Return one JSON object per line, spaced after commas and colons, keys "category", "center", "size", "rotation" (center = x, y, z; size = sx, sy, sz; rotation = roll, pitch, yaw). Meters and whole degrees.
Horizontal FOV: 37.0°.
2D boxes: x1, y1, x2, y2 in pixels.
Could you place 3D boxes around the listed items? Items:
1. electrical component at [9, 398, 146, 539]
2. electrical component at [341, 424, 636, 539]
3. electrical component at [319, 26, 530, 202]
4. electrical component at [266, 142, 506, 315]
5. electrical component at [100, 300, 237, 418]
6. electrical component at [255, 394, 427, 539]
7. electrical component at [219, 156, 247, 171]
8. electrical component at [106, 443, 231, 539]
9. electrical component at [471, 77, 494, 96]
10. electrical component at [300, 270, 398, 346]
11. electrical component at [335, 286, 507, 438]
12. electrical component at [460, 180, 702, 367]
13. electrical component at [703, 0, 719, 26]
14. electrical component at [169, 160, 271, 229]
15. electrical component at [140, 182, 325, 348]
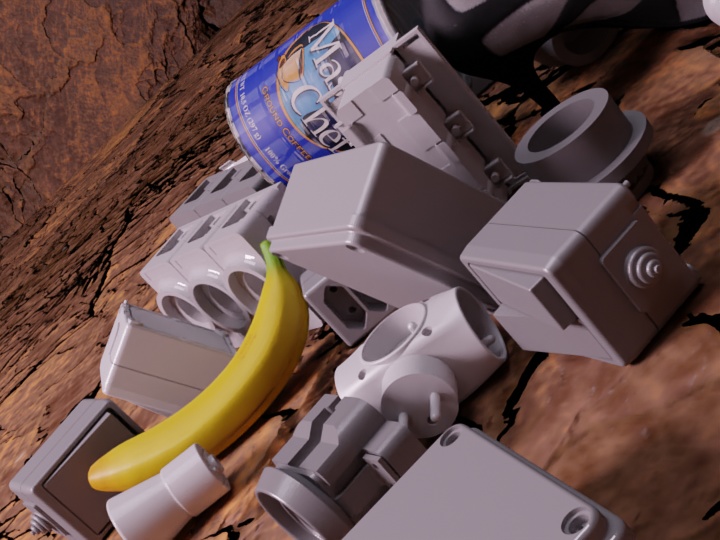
{"category": "electrical component", "center": [-0.187, 0.141, 0.730], "size": [0.096, 0.061, 0.061], "rotation": [-52, 21, -26]}
{"category": "electrical component", "center": [0.035, 0.117, 0.355], "size": [0.109, 0.056, 0.109], "rotation": [-45, 19, -9]}
{"category": "electrical component", "center": [0.042, -0.077, 0.665], "size": [0.079, 0.121, 0.063], "rotation": [-32, 24, 27]}
{"category": "electrical component", "center": [0.022, -0.019, 0.588], "size": [0.109, 0.109, 0.056], "rotation": [-3, 66, 61]}
{"category": "electrical component", "center": [-0.128, 0.069, 0.747], "size": [0.061, 0.096, 0.062], "rotation": [-69, 18, 6]}
{"category": "electrical component", "center": [-0.010, 0.096, 0.489], "size": [0.057, 0.058, 0.078], "rotation": [-47, 19, -23]}
{"category": "electrical component", "center": [-0.071, -0.087, 0.980], "size": [0.121, 0.063, 0.079], "rotation": [-31, -19, 28]}
{"category": "electrical component", "center": [-0.109, 0.133, 0.630], "size": [0.065, 0.044, 0.044], "rotation": [-38, 19, -3]}
{"category": "electrical component", "center": [0.075, -0.181, 0.900], "size": [0.138, 0.073, 0.052], "rotation": [-33, 21, 26]}
{"category": "electrical component", "center": [0.000, 0.000, 0.694], "size": [0.066, 0.047, 0.076], "rotation": [-40, 19, 7]}
{"category": "electrical component", "center": [0.029, 0.055, 0.522], "size": [0.077, 0.044, 0.079], "rotation": [-35, 20, 19]}
{"category": "electrical component", "center": [0.096, 0.002, 0.476], "size": [0.061, 0.061, 0.096], "rotation": [-46, 19, -12]}
{"category": "electrical component", "center": [0.221, -0.151, 0.605], "size": [0.040, 0.040, 0.046], "rotation": [-38, 25, 12]}
{"category": "electrical component", "center": [-0.080, -0.036, 0.864], "size": [0.150, 0.089, 0.061], "rotation": [-12, 35, 56]}
{"category": "electrical component", "center": [-0.086, 0.005, 0.785], "size": [0.150, 0.089, 0.061], "rotation": [-17, 31, 51]}
